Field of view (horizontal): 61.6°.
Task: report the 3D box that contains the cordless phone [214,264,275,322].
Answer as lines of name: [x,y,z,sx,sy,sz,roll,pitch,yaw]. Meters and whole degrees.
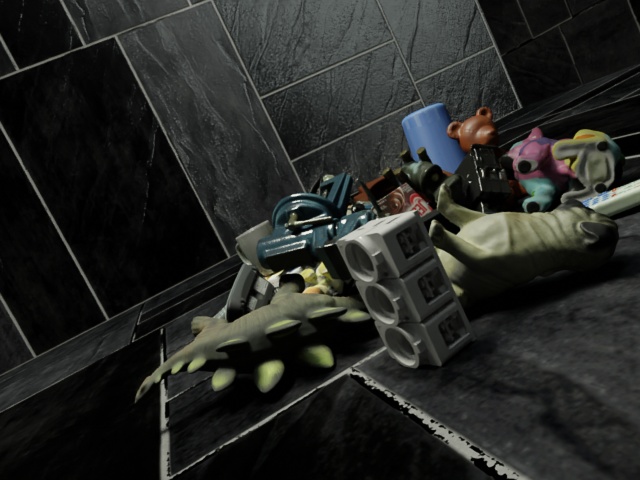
cordless phone: [-0.191,0.149,1.121,0.184,0.088,0.147,-39,21,29]

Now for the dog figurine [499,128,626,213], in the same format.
dog figurine: [0.401,-0.136,0.912,0.192,0.108,0.219,-15,17,28]

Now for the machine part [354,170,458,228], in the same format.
machine part: [0.190,-0.071,1.116,0.201,0.087,0.202,-25,30,-18]

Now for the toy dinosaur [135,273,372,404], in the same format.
toy dinosaur: [-0.036,0.123,0.746,0.471,0.105,0.199,-24,13,-8]

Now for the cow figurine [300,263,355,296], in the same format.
cow figurine: [0.015,0.081,0.940,0.068,0.098,0.167,-14,31,34]

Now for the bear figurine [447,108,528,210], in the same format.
bear figurine: [0.348,-0.166,1.065,0.120,0.195,0.132,-24,8,-12]

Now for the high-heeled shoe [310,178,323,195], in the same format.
high-heeled shoe: [-0.038,-0.041,1.170,0.249,0.145,0.086,-28,5,-41]

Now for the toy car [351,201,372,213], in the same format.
toy car: [0.101,0.009,0.967,0.109,0.162,0.102,-6,-36,-18]

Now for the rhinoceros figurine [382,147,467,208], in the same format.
rhinoceros figurine: [0.192,-0.108,0.993,0.073,0.112,0.190,-44,21,-5]

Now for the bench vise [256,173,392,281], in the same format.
bench vise: [0.016,-0.038,0.828,0.224,0.128,0.241,-26,28,30]

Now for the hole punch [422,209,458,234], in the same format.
hole punch: [0.182,0.019,0.831,0.142,0.092,0.115,-32,-21,-23]

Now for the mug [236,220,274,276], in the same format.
mug: [-0.133,0.027,1.179,0.109,0.107,0.081,-28,5,29]

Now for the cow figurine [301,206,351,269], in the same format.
cow figurine: [-0.002,-0.003,1.051,0.195,0.085,0.127,-20,5,-2]

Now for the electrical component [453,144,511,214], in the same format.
electrical component: [0.284,-0.086,0.956,0.058,0.134,0.114,2,-31,-8]

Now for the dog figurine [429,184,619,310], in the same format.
dog figurine: [0.219,0.031,0.615,0.191,0.172,0.121,12,52,13]
